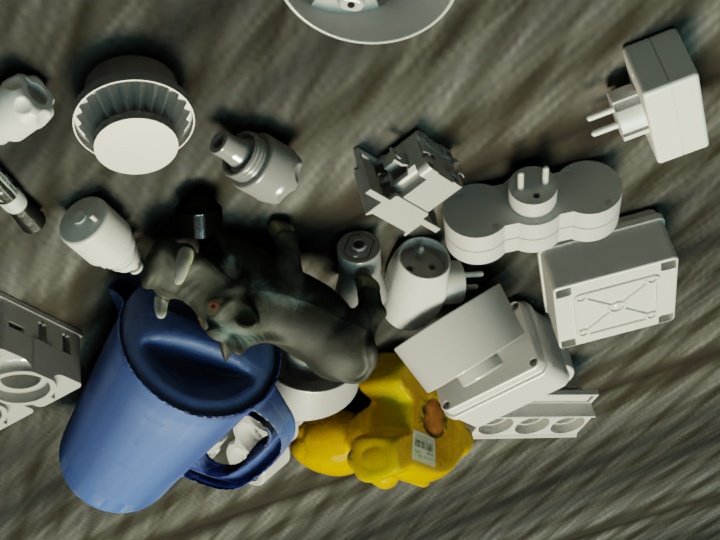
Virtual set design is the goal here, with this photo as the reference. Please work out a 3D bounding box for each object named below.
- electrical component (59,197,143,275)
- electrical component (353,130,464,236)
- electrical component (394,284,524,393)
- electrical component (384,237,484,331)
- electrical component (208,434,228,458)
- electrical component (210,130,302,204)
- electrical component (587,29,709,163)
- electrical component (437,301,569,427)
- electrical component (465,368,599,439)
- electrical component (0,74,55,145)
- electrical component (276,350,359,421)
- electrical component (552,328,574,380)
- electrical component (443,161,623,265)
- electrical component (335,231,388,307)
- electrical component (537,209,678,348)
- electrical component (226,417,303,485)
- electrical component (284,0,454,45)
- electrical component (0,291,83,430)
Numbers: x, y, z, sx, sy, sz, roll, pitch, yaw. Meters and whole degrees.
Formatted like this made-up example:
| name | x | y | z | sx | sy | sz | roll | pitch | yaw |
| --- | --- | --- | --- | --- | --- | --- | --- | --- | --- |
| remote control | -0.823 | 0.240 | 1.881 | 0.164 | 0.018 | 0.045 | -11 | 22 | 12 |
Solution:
| name | x | y | z | sx | sy | sz | roll | pitch | yaw |
| --- | --- | --- | --- | --- | --- | --- | --- | --- | --- |
| electrical component | -0.183 | -0.020 | 0.780 | 0.040 | 0.040 | 0.078 | -21 | 145 | 13 |
| electrical component | 0.037 | -0.065 | 0.784 | 0.064 | 0.042 | 0.081 | -35 | 141 | 27 |
| electrical component | 0.091 | 0.065 | 0.928 | 0.108 | 0.060 | 0.108 | -31 | 174 | -3 |
| electrical component | 0.064 | 0.011 | 0.900 | 0.079 | 0.043 | 0.077 | -4 | 145 | -13 |
| electrical component | -0.146 | 0.150 | 1.036 | 0.048 | 0.048 | 0.062 | 17 | 127 | -36 |
| electrical component | -0.074 | -0.074 | 0.735 | 0.043 | 0.043 | 0.062 | -34 | 139 | 28 |
| electrical component | 0.198 | -0.114 | 0.758 | 0.076 | 0.047 | 0.083 | -20 | 145 | 11 |
| electrical component | 0.126 | 0.088 | 0.999 | 0.113 | 0.078 | 0.057 | -30 | 145 | 24 |
| electrical component | 0.167 | 0.132 | 1.088 | 0.121 | 0.063 | 0.078 | 2 | 143 | -20 |
| electrical component | -0.220 | -0.095 | 0.668 | 0.061 | 0.035 | 0.035 | -28 | 143 | 26 |
| electrical component | -0.048 | 0.084 | 0.926 | 0.099 | 0.099 | 0.064 | -2 | 138 | -15 |
| electrical component | 0.176 | 0.085 | 1.038 | 0.055 | 0.047 | 0.055 | -8 | 146 | -6 |
| electrical component | 0.131 | -0.054 | 0.820 | 0.138 | 0.052 | 0.073 | -12 | 146 | 0 |
| electrical component | 0.000 | 0.000 | 0.867 | 0.044 | 0.044 | 0.065 | -9 | 141 | -5 |
| electrical component | 0.215 | 0.010 | 0.933 | 0.109 | 0.056 | 0.108 | -15 | 146 | 4 |
| electrical component | -0.080 | 0.144 | 1.040 | 0.074 | 0.052 | 0.138 | -36 | 157 | -40 |
| electrical component | 0.000 | -0.176 | 0.592 | 0.099 | 0.064 | 0.099 | -8 | 146 | -6 |
| electrical component | -0.321 | 0.062 | 0.838 | 0.105 | 0.060 | 0.186 | -28 | 143 | 21 |
